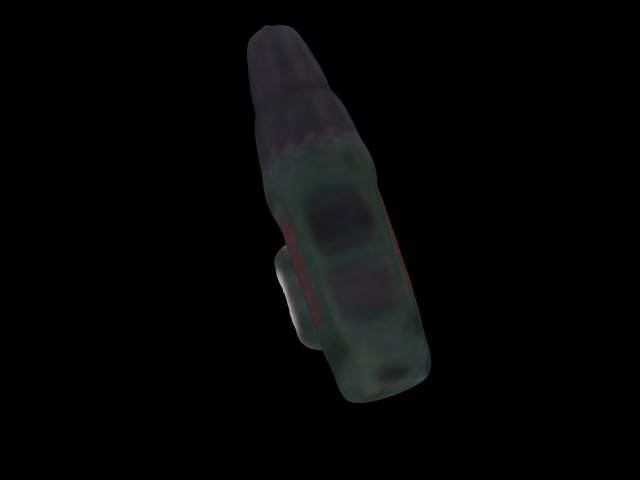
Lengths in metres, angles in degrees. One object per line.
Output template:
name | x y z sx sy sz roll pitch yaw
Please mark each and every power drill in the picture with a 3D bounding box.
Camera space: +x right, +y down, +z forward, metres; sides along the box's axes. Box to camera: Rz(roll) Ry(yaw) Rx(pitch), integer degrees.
power drill | 0.004 0.001 0.400 0.075 0.208 0.229 -19 70 -7
